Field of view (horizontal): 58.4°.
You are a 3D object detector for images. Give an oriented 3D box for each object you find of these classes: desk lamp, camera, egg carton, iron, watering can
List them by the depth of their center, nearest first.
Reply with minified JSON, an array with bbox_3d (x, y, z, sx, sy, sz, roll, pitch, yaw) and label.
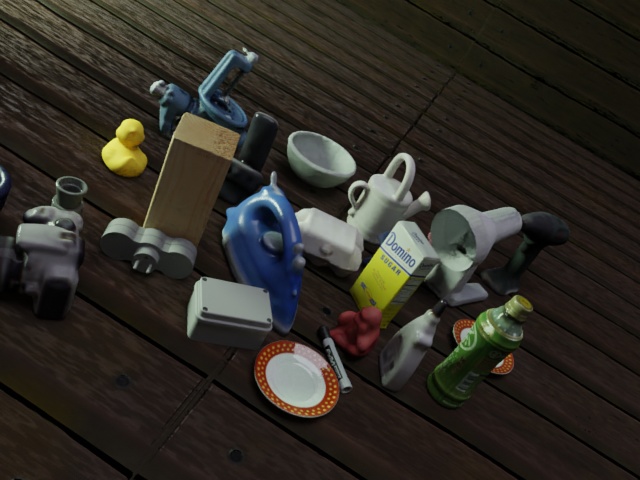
[{"bbox_3d":[-0.376,0.014,0.724,0.137,0.100,0.143,9,38,-29],"label":"camera"},{"bbox_3d":[-0.068,0.012,0.930,0.119,0.141,0.257,6,40,-32],"label":"iron"},{"bbox_3d":[0.010,0.004,1.068,0.150,0.069,0.107,25,33,-8],"label":"egg carton"},{"bbox_3d":[0.292,0.023,1.130,0.204,0.213,0.117,-4,45,-41],"label":"desk lamp"},{"bbox_3d":[0.148,-0.093,1.192,0.173,0.194,0.100,-1,43,-38],"label":"watering can"}]

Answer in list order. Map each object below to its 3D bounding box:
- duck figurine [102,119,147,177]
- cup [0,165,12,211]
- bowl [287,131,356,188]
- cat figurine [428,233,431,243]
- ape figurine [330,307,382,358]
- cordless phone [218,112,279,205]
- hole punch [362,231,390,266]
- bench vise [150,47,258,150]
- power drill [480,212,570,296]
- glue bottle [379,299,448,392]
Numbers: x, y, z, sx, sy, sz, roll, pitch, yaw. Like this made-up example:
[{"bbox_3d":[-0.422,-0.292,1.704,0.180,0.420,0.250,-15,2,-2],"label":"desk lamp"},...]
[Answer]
[{"bbox_3d":[-0.339,-0.170,1.017,0.078,0.086,0.104,8,39,-30],"label":"duck figurine"},{"bbox_3d":[-0.462,-0.058,0.760,0.092,0.095,0.117,15,35,-22],"label":"cup"},{"bbox_3d":[-0.007,-0.168,1.285,0.168,0.074,0.167,21,34,-14],"label":"bowl"},{"bbox_3d":[0.320,-0.010,1.285,0.128,0.117,0.067,25,33,-7],"label":"cat figurine"},{"bbox_3d":[0.066,0.140,0.907,0.076,0.092,0.077,18,34,-18],"label":"ape figurine"},{"bbox_3d":[-0.160,-0.175,1.072,0.147,0.185,0.094,27,33,-4],"label":"cordless phone"},{"bbox_3d":[0.158,0.041,1.114,0.109,0.091,0.101,-6,47,-43],"label":"hole punch"},{"bbox_3d":[-0.220,-0.288,1.146,0.208,0.219,0.121,-1,43,-39],"label":"bench vise"},{"bbox_3d":[0.451,0.023,1.258,0.230,0.208,0.075,-7,47,-43],"label":"power drill"},{"bbox_3d":[0.146,0.152,0.876,0.037,0.173,0.078,21,33,-13],"label":"glue bottle"}]
